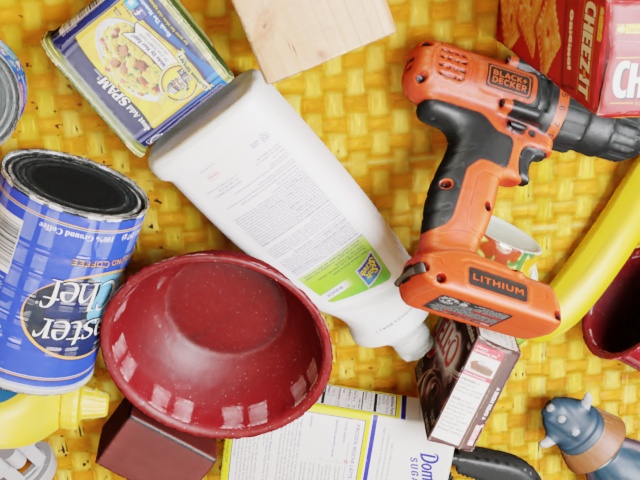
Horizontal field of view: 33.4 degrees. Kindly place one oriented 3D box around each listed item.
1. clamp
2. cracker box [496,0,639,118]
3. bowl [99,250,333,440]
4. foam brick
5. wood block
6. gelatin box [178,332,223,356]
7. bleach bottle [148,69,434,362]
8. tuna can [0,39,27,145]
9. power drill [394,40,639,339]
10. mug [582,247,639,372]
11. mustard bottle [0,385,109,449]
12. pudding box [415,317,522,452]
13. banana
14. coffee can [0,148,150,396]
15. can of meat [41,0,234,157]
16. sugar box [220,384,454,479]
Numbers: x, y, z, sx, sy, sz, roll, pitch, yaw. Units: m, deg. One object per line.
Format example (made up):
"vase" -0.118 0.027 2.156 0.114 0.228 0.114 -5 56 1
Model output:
"clamp" 0.173 0.236 0.901 0.165 0.036 0.210 -36 109 10
"cracker box" 0.214 -0.132 0.653 0.164 0.214 0.072 -2 112 -5
"bowl" -0.070 0.063 0.752 0.162 0.055 0.162 2 123 3
"foam brick" -0.126 0.158 0.832 0.078 0.053 0.051 31 106 -16
"wood block" -0.033 -0.216 0.661 0.090 0.091 0.206 -22 113 3
"gelatin box" -0.064 0.065 0.810 0.089 0.030 0.073 13 112 -10
"bleach bottle" -0.005 0.001 0.773 0.103 0.068 0.250 -33 115 16
"tuna can" -0.242 -0.101 0.720 0.086 0.034 0.086 -2 113 -5
"power drill" 0.133 -0.032 0.724 0.184 0.057 0.187 15 68 -11
"mug" 0.264 0.066 0.799 0.081 0.117 0.093 28 95 -21
"mustard bottle" -0.251 0.112 0.776 0.191 0.096 0.058 6 112 -8
"pudding box" 0.107 0.090 0.793 0.039 0.113 0.090 19 109 -9
"banana" 0.211 0.006 0.796 0.037 0.069 0.198 37 100 16
"coffee can" -0.188 0.021 0.740 0.102 0.103 0.140 18 110 -13
"can of meat" -0.119 -0.122 0.711 0.084 0.057 0.102 -37 112 8
"sugar box" 0.014 0.162 0.837 0.176 0.048 0.093 9 113 0
